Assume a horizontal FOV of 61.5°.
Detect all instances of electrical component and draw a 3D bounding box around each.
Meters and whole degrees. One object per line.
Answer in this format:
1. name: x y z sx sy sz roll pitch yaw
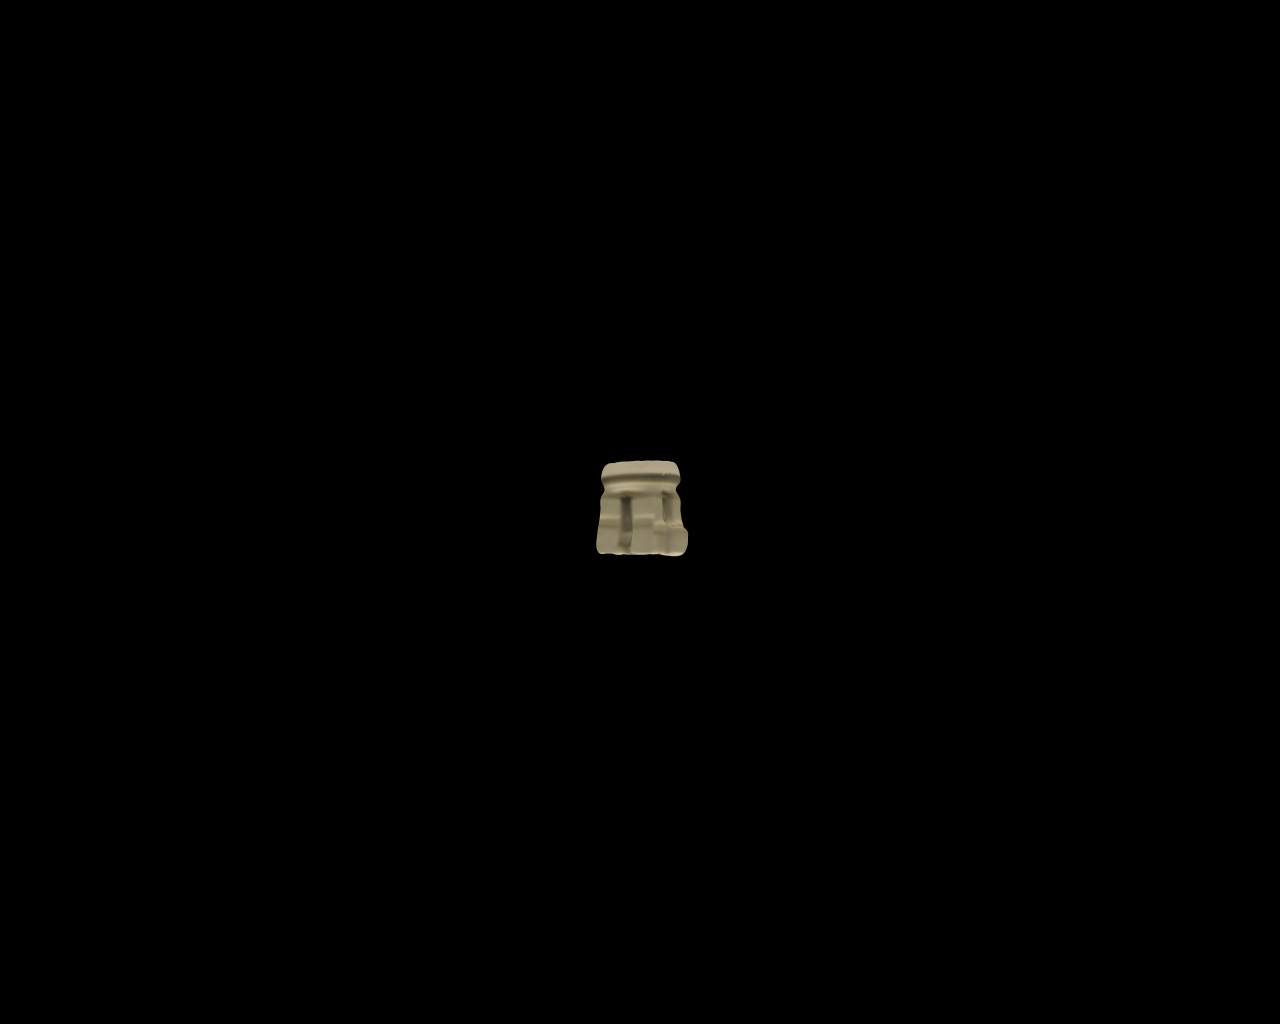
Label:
1. electrical component: 0.001 -0.003 0.650 0.066 0.055 0.048 -2 -4 31
